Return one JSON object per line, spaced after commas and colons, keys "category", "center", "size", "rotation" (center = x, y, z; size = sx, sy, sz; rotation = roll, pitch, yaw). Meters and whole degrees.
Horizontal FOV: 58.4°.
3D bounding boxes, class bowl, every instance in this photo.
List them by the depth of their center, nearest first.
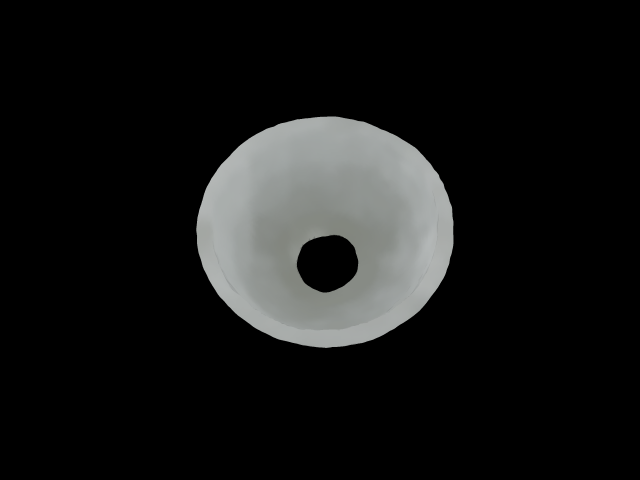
{"category": "bowl", "center": [0.004, 0.001, 0.400], "size": [0.167, 0.075, 0.167], "rotation": [0, 65, 0]}
